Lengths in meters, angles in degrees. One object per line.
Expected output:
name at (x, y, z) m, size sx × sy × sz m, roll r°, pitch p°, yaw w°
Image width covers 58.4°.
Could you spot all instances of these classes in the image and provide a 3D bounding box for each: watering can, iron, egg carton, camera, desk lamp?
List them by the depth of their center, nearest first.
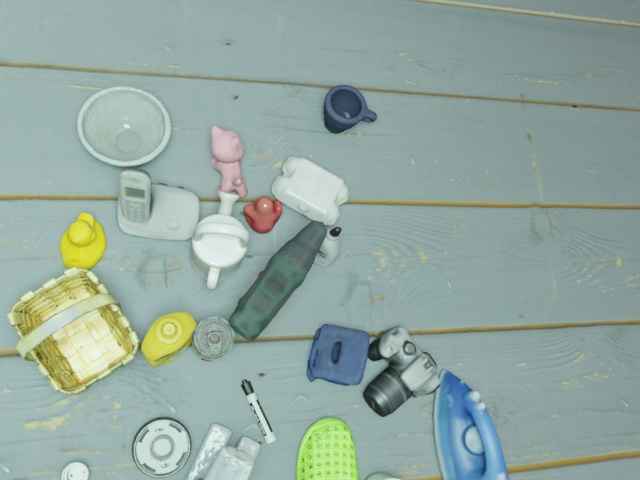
desk lamp at (-0.168, 0.400, 0.895) m, size 0.118 × 0.213 × 0.203 m, roll 26°, pitch 68°, yaw -6°
watering can at (-0.180, -0.003, 1.026) m, size 0.101 × 0.194 × 0.173 m, roll -11°, pitch 76°, yaw -18°
iron at (0.290, 0.367, 1.071) m, size 0.119 × 0.141 × 0.258 m, roll -8°, pitch 76°, yaw -17°
camera at (0.142, 0.256, 1.086) m, size 0.137 × 0.100 × 0.143 m, roll -36°, pitch 85°, yaw -22°
egg carton at (-0.019, -0.099, 1.167) m, size 0.150 × 0.069 × 0.107 m, roll 28°, pitch 68°, yaw -6°

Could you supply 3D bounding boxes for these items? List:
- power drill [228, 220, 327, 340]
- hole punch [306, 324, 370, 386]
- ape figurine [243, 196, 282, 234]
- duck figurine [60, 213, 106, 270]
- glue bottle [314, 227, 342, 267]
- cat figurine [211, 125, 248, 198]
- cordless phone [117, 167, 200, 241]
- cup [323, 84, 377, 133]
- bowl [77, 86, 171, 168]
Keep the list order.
power drill at (-0.081, 0.079, 1.020) m, size 0.075 × 0.208 × 0.230 m, roll 36°, pitch 68°, yaw -2°
hole punch at (0.033, 0.217, 1.073) m, size 0.101 × 0.091 × 0.109 m, roll 16°, pitch 70°, yaw -10°
ape figurine at (-0.110, -0.057, 1.117) m, size 0.078 × 0.092 × 0.076 m, roll 11°, pitch 71°, yaw -12°
duck figurine at (-0.424, 0.001, 1.016) m, size 0.077 × 0.086 × 0.104 m, roll 13°, pitch 70°, yaw -11°
glue bottle at (0.010, 0.004, 1.088) m, size 0.078 × 0.173 × 0.037 m, roll 28°, pitch 68°, yaw -5°
cat figurine at (-0.175, -0.156, 1.115) m, size 0.067 × 0.117 × 0.128 m, roll -12°, pitch 77°, yaw -18°
cordless phone at (-0.288, -0.069, 1.021) m, size 0.148 × 0.185 × 0.094 m, roll 5°, pitch 72°, yaw -14°
cup at (0.057, -0.266, 1.226) m, size 0.118 × 0.095 × 0.092 m, roll 18°, pitch 70°, yaw -9°
bowl at (-0.372, -0.205, 1.099) m, size 0.168 × 0.074 × 0.167 m, roll 5°, pitch 72°, yaw -14°
